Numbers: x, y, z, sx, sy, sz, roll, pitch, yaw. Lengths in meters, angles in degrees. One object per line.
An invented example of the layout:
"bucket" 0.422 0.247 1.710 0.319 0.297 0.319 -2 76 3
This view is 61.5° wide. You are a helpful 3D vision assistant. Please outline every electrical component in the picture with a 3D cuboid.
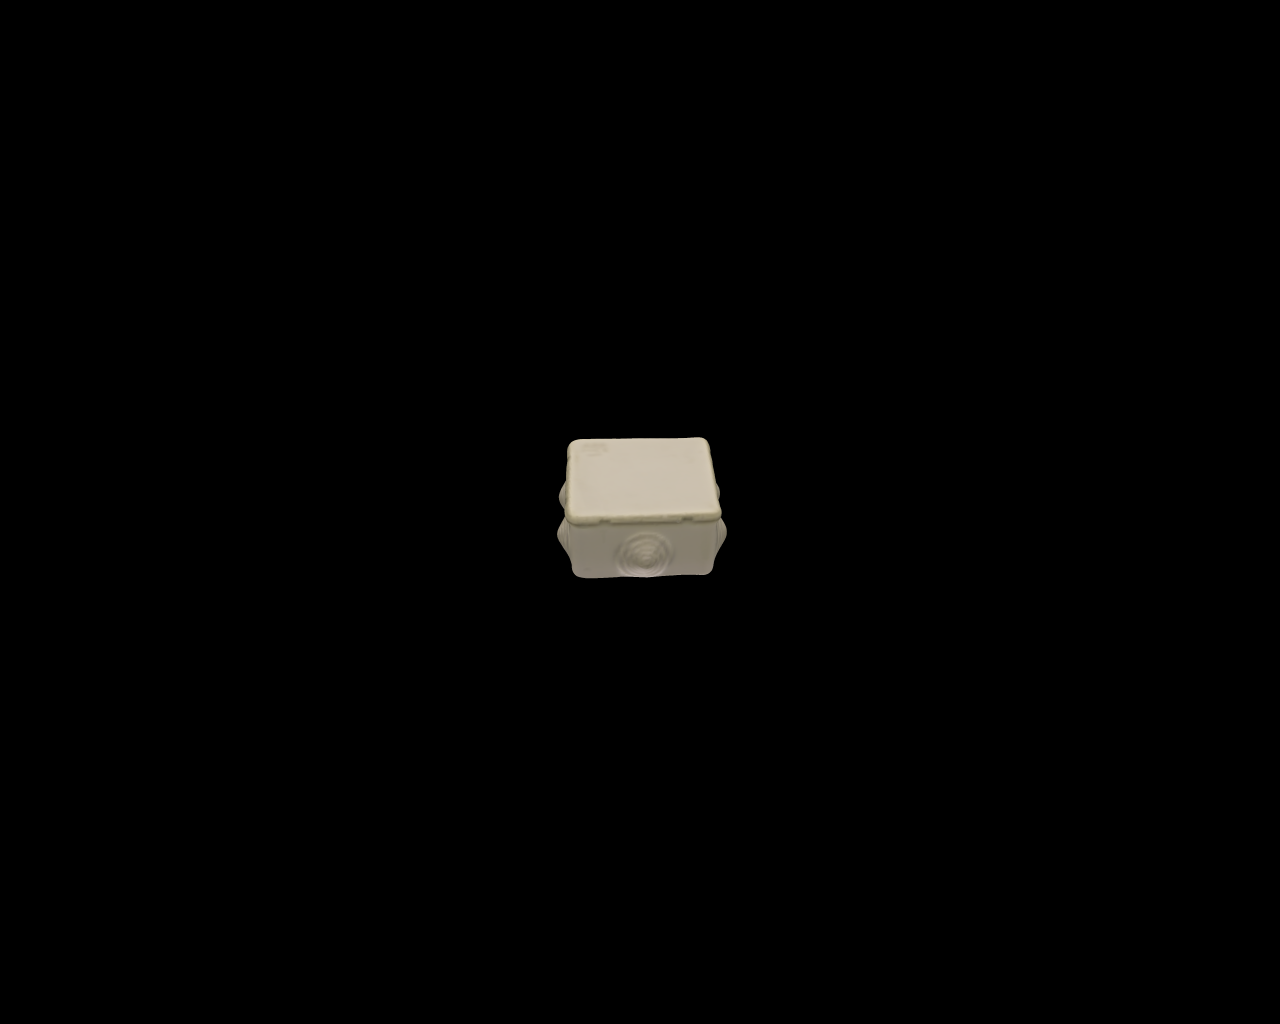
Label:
"electrical component" 0.001 -0.003 0.650 0.100 0.048 0.100 -1 35 -2
